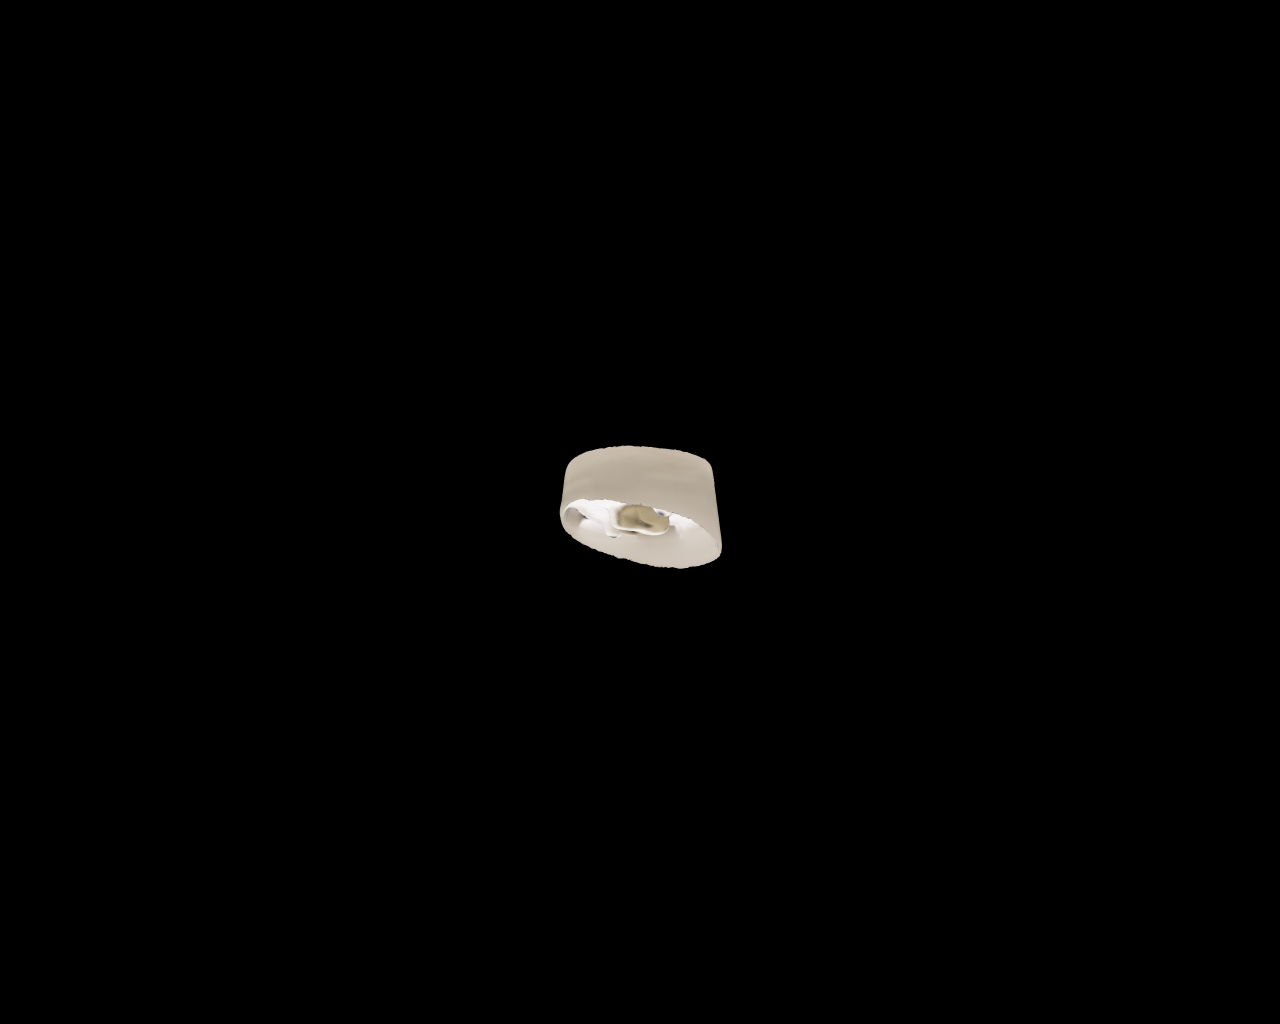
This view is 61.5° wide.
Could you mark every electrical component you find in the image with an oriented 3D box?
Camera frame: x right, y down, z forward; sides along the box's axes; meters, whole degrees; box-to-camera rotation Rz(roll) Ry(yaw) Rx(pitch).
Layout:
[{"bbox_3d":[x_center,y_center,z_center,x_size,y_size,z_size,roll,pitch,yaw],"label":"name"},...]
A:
[{"bbox_3d":[0.001,-0.003,0.650,0.099,0.064,0.099,0,-16,0],"label":"electrical component"}]
